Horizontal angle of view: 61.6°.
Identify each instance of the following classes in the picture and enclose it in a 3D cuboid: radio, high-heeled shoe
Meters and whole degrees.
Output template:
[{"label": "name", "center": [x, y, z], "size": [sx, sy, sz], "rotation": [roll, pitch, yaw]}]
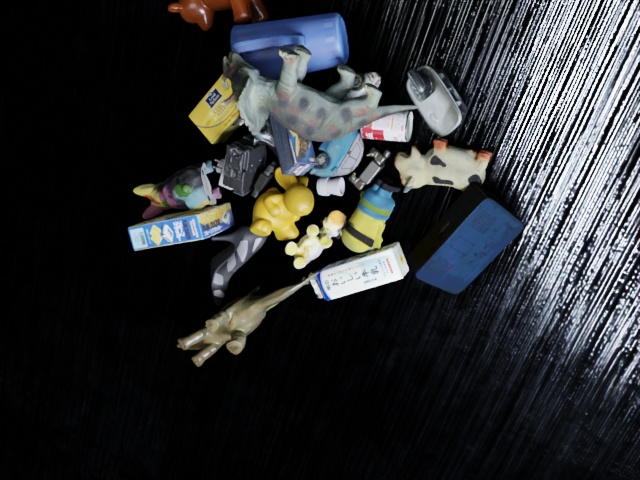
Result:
[{"label": "radio", "center": [0.309, 0.004, 1.145], "size": [0.131, 0.073, 0.229], "rotation": [26, 118, -24]}, {"label": "high-heeled shoe", "center": [-0.213, 0.069, 1.408], "size": [0.145, 0.086, 0.248], "rotation": [-1, 125, -11]}]

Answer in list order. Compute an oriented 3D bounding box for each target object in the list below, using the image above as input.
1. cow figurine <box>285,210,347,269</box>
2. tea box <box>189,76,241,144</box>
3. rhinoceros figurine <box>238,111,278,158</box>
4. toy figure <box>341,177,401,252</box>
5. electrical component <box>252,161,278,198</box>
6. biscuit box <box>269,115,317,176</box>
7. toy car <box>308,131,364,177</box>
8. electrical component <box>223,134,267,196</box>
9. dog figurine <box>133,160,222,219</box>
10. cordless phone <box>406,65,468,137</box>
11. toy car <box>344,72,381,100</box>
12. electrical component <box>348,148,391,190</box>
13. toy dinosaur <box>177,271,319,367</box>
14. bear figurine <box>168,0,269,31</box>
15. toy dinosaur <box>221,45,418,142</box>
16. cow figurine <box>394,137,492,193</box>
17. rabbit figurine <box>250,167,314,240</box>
[{"label": "cow figurine", "center": [-0.001, -0.003, 1.289], "size": [0.167, 0.098, 0.068], "rotation": [-39, 83, 5]}, {"label": "tea box", "center": [-0.225, -0.324, 1.301], "size": [0.098, 0.068, 0.169], "rotation": [48, 115, 4]}, {"label": "rhinoceros figurine", "center": [-0.110, -0.243, 1.245], "size": [0.190, 0.112, 0.073], "rotation": [49, 142, -4]}, {"label": "toy figure", "center": [0.112, -0.056, 1.226], "size": [0.089, 0.082, 0.180], "rotation": [17, 113, -14]}, {"label": "electrical component", "center": [-0.134, -0.145, 1.294], "size": [0.021, 0.063, 0.094], "rotation": [33, 112, 0]}, {"label": "biscuit box", "center": [-0.066, -0.246, 1.187], "size": [0.063, 0.059, 0.202], "rotation": [-32, 67, 52]}, {"label": "toy car", "center": [0.046, -0.202, 1.218], "size": [0.103, 0.109, 0.161], "rotation": [32, 102, -13]}, {"label": "electrical component", "center": [-0.178, -0.176, 1.288], "size": [0.058, 0.115, 0.134], "rotation": [22, 125, 17]}, {"label": "dog figurine", "center": [-0.369, -0.116, 1.353], "size": [0.219, 0.191, 0.108], "rotation": [-17, 103, 8]}, {"label": "cordless phone", "center": [0.229, -0.282, 1.075], "size": [0.089, 0.184, 0.146], "rotation": [-32, 90, 20]}, {"label": "toy car", "center": [0.044, -0.315, 1.197], "size": [0.202, 0.073, 0.056], "rotation": [-23, 90, 24]}, {"label": "electrical component", "center": [0.110, -0.161, 1.205], "size": [0.045, 0.078, 0.102], "rotation": [39, 116, 2]}, {"label": "toy dinosaur", "center": [-0.199, 0.192, 1.339], "size": [0.472, 0.198, 0.105], "rotation": [-25, 102, 34]}, {"label": "bear figurine", "center": [-0.237, -0.527, 1.231], "size": [0.196, 0.120, 0.131], "rotation": [-18, 99, 25]}, {"label": "toy dinosaur", "center": [-0.013, -0.270, 1.096], "size": [0.405, 0.131, 0.192], "rotation": [22, 122, -14]}, {"label": "cow figurine", "center": [0.256, -0.152, 1.154], "size": [0.195, 0.085, 0.127], "rotation": [16, 107, 12]}, {"label": "rabbit figurine", "center": [-0.069, -0.085, 1.263], "size": [0.173, 0.122, 0.162], "rotation": [-18, 55, 54]}]
